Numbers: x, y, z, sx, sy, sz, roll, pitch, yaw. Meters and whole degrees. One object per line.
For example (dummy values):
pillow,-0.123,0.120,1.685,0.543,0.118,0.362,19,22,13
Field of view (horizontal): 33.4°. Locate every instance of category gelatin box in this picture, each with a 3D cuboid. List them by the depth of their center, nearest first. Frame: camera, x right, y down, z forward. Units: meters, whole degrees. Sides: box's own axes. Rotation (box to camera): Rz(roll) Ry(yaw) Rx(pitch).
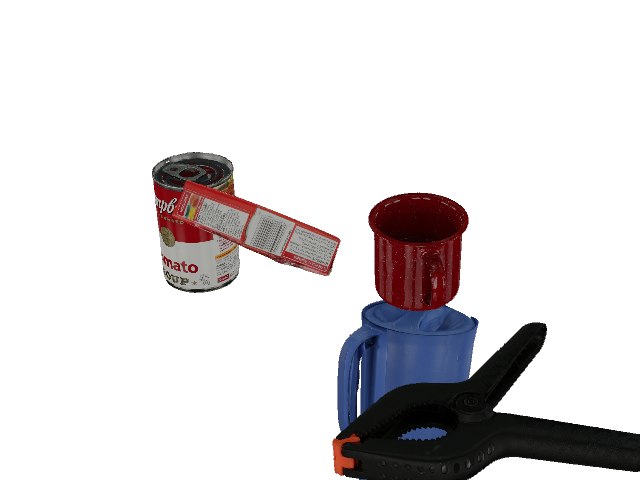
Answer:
gelatin box,-0.041,-0.007,0.709,0.073,0.030,0.089,21,-1,42

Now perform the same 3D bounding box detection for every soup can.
soup can,-0.105,-0.015,0.911,0.068,0.102,0.068,-1,30,0

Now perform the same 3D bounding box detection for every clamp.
clamp,0.107,0.121,0.754,0.210,0.036,0.164,-9,29,-8

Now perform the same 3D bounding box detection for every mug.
mug,0.095,0.019,1.000,0.093,0.081,0.117,-10,34,-11

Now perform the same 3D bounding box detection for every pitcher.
pitcher,0.097,0.197,1.239,0.149,0.243,0.145,6,14,7
